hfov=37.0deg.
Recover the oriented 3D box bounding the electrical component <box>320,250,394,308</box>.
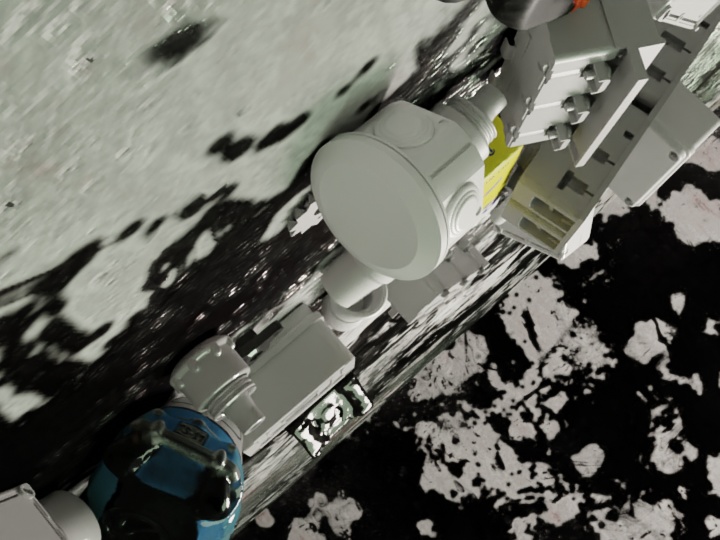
[{"bbox_3d":[0.000,0.000,0.762,0.046,0.040,0.040,-39,173,23],"label":"electrical component"}]

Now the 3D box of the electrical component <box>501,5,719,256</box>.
[{"bbox_3d":[0.176,-0.112,0.776,0.186,0.060,0.105,-54,173,-9],"label":"electrical component"}]

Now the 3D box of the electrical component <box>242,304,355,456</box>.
[{"bbox_3d":[-0.064,0.086,0.836,0.113,0.057,0.078,-40,171,-9],"label":"electrical component"}]

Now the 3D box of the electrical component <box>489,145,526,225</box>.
[{"bbox_3d":[0.133,-0.085,0.874,0.089,0.050,0.055,-33,168,-43],"label":"electrical component"}]

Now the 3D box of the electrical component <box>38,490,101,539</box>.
[{"bbox_3d":[-0.203,0.176,0.700,0.055,0.055,0.047,-48,172,37],"label":"electrical component"}]

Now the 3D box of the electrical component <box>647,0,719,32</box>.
[{"bbox_3d":[0.178,-0.180,0.602,0.061,0.061,0.096,-46,162,28],"label":"electrical component"}]

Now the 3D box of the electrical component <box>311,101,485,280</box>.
[{"bbox_3d":[0.019,-0.039,0.530,0.051,0.080,0.080,-42,173,-33],"label":"electrical component"}]

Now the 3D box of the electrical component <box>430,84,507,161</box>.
[{"bbox_3d":[0.057,-0.079,0.613,0.062,0.048,0.048,-47,172,-10],"label":"electrical component"}]

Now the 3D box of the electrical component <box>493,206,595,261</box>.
[{"bbox_3d":[0.176,-0.063,1.047,0.061,0.096,0.061,-34,139,-39],"label":"electrical component"}]

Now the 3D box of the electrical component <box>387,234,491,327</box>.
[{"bbox_3d":[0.061,0.000,0.934,0.078,0.063,0.121,-47,169,29],"label":"electrical component"}]

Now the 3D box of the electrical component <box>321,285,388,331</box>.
[{"bbox_3d":[-0.008,0.024,0.839,0.044,0.044,0.065,-38,175,-21],"label":"electrical component"}]

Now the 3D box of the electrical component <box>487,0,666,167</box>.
[{"bbox_3d":[0.116,-0.114,0.606,0.063,0.078,0.121,-12,166,-7],"label":"electrical component"}]

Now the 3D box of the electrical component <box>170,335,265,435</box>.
[{"bbox_3d":[-0.086,0.075,0.680,0.048,0.062,0.048,-40,171,-8],"label":"electrical component"}]

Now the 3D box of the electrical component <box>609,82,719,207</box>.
[{"bbox_3d":[0.234,-0.125,0.925,0.056,0.108,0.108,-41,171,-22],"label":"electrical component"}]

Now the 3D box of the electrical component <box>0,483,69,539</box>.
[{"bbox_3d":[-0.209,0.169,0.612,0.061,0.061,0.096,-43,171,11],"label":"electrical component"}]
